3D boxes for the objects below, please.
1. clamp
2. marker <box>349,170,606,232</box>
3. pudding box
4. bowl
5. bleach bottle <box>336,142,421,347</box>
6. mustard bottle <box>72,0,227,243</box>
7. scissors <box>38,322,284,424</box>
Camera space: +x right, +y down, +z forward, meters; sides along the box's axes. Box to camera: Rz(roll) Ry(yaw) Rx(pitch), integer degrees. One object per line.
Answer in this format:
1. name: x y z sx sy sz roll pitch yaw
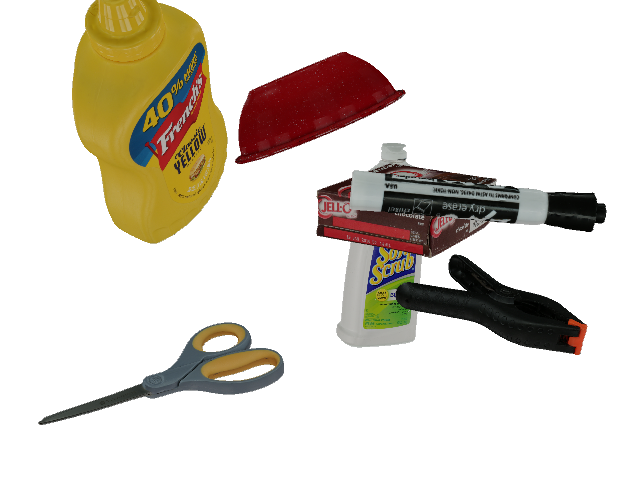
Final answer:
1. clamp: 0.167 0.058 0.995 0.172 0.039 0.120 20 31 19
2. marker: 0.075 -0.018 0.507 0.121 0.020 0.020 5 0 1
3. pudding box: 0.062 -0.024 0.760 0.090 0.039 0.113 12 17 29
4. bowl: -0.010 -0.123 0.935 0.162 0.055 0.162 -22 10 4
5. bleach bottle: 0.077 0.004 1.335 0.102 0.251 0.068 -3 16 -19
6. mustard bottle: -0.100 -0.081 0.622 0.058 0.096 0.191 27 -24 16
7. scissors: -0.132 0.108 0.885 0.201 0.016 0.096 -7 31 -12
